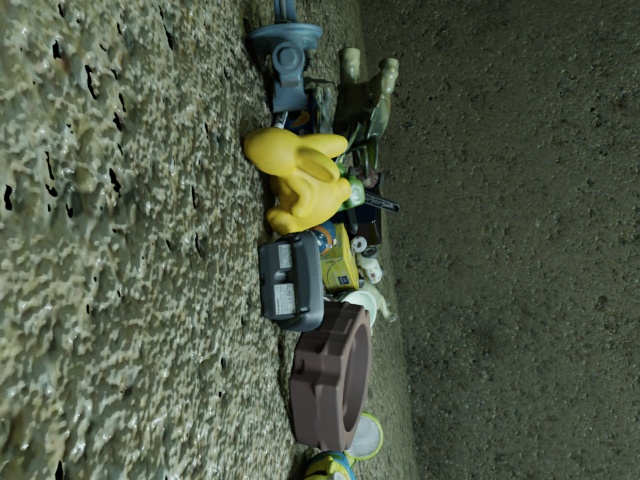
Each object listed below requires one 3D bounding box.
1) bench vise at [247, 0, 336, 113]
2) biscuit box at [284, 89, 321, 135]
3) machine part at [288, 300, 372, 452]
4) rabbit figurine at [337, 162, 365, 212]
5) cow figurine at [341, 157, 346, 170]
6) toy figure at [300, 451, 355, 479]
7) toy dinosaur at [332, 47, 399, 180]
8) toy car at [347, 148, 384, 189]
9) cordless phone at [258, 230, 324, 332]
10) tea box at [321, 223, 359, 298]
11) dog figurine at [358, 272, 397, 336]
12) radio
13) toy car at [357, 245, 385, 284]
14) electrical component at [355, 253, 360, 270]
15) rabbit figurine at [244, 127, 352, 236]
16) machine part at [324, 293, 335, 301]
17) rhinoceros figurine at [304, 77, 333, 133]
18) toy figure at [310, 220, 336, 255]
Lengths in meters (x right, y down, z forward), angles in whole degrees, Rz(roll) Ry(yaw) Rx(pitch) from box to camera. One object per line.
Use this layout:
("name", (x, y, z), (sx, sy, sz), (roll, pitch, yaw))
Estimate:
("bench vise", (-0.055, -0.340, 0.892), (0.223, 0.129, 0.240), (-51, 136, -78))
("biscuit box", (-0.035, -0.194, 1.016), (0.059, 0.063, 0.203), (64, 21, -53))
("machine part", (0.020, 0.214, 0.865), (0.201, 0.087, 0.201), (-57, 146, -56))
("rabbit figurine", (0.017, -0.141, 1.106), (0.159, 0.121, 0.170), (-48, 121, -81))
("cow figurine", (0.031, -0.216, 1.345), (0.098, 0.068, 0.167), (84, 8, -49))
("toy figure", (0.008, 0.373, 0.813), (0.082, 0.089, 0.180), (54, 0, 4))
("toy dinosaur", (0.072, -0.212, 0.906), (0.471, 0.105, 0.198), (86, 11, -85))
("toy car", (0.110, -0.198, 1.351), (0.202, 0.089, 0.053), (-89, -170, -50))
("cordless phone", (-0.028, 0.072, 0.838), (0.184, 0.089, 0.146), (55, 29, -74))
("tea box", (0.039, 0.051, 1.197), (0.169, 0.068, 0.098), (65, 20, -53))
("dog figurine", (0.095, 0.130, 1.378), (0.190, 0.121, 0.172), (57, -12, -26))
("radio", (0.081, -0.075, 1.323), (0.230, 0.131, 0.073), (-82, 161, -54))
("toy car", (0.110, 0.025, 1.302), (0.202, 0.056, 0.073), (-103, 172, -56))
("electrical component", (0.081, 0.047, 1.452), (0.102, 0.045, 0.078), (-6, 90, -78))
("rabbit figurine", (-0.038, -0.098, 0.797), (0.173, 0.162, 0.122), (49, 44, -38))
("machine part", (0.008, 0.172, 1.049), (0.084, 0.039, 0.139), (53, 32, -51))
("rhinoceros figurine", (-0.016, -0.276, 1.161), (0.190, 0.073, 0.112), (69, 28, -54))
("toy figure", (0.000, -0.004, 1.059), (0.154, 0.064, 0.057), (-57, 155, -73))
